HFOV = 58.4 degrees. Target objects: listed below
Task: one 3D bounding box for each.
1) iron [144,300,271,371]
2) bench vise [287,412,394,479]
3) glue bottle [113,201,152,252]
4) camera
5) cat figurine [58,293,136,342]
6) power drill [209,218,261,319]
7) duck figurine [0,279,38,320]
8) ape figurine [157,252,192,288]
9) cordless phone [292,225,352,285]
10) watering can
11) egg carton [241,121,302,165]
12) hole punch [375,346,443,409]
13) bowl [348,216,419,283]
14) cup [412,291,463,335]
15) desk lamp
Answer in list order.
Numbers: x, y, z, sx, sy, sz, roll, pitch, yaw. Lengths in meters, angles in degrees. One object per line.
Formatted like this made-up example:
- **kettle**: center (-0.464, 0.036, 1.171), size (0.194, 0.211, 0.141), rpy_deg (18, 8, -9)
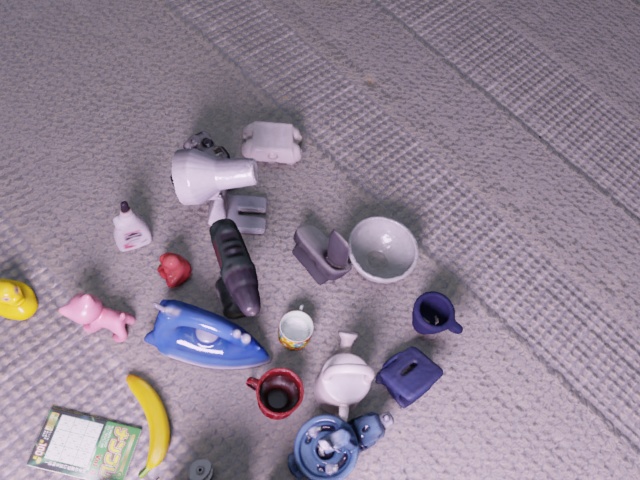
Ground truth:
- **iron**: center (-0.216, 0.185, 1.146), size (0.258, 0.141, 0.119), rpy_deg (16, 61, -1)
- **bench vise**: center (0.040, 0.357, 1.054), size (0.208, 0.220, 0.121), rpy_deg (-38, 74, -24)
- **glue bottle**: center (-0.403, -0.034, 1.211), size (0.078, 0.173, 0.037), rpy_deg (-23, 68, -19)
- **camera**: center (-0.287, -0.173, 1.345), size (0.137, 0.101, 0.143), rpy_deg (-32, 72, -23)
- **cat figurine**: center (-0.444, 0.146, 1.142), size (0.128, 0.118, 0.067), rpy_deg (14, 61, -2)
- **power drill**: center (-0.170, 0.081, 1.170), size (0.076, 0.208, 0.229), rpy_deg (-16, 66, -16)
- **duck figurine**: center (-0.626, 0.108, 1.150), size (0.104, 0.086, 0.078), rpy_deg (35, 63, 9)
- **ape figurine**: center (-0.315, 0.057, 1.225), size (0.076, 0.092, 0.078), rpy_deg (2, 62, -8)
- **cordless phone**: center (0.012, 0.004, 1.253), size (0.094, 0.185, 0.147), rpy_deg (-39, 74, -24)
- **watering can**: center (0.047, 0.265, 1.118), size (0.101, 0.194, 0.172), rpy_deg (-13, 65, -15)
- **egg carton**: center (-0.119, -0.239, 1.425), size (0.150, 0.069, 0.107), rpy_deg (2, 62, -8)
- **hole punch**: center (0.184, 0.281, 1.191), size (0.109, 0.091, 0.101), rpy_deg (-33, 72, -23)
- **bowl**: center (0.139, 0.033, 1.322), size (0.167, 0.075, 0.167), rpy_deg (4, 62, -7)
- **cup**: center (0.250, 0.177, 1.254), size (0.117, 0.095, 0.092), rpy_deg (33, 62, 9)
- **desk lamp**: center (-0.214, -0.112, 1.260), size (0.203, 0.213, 0.118), rpy_deg (3, 62, -8)
